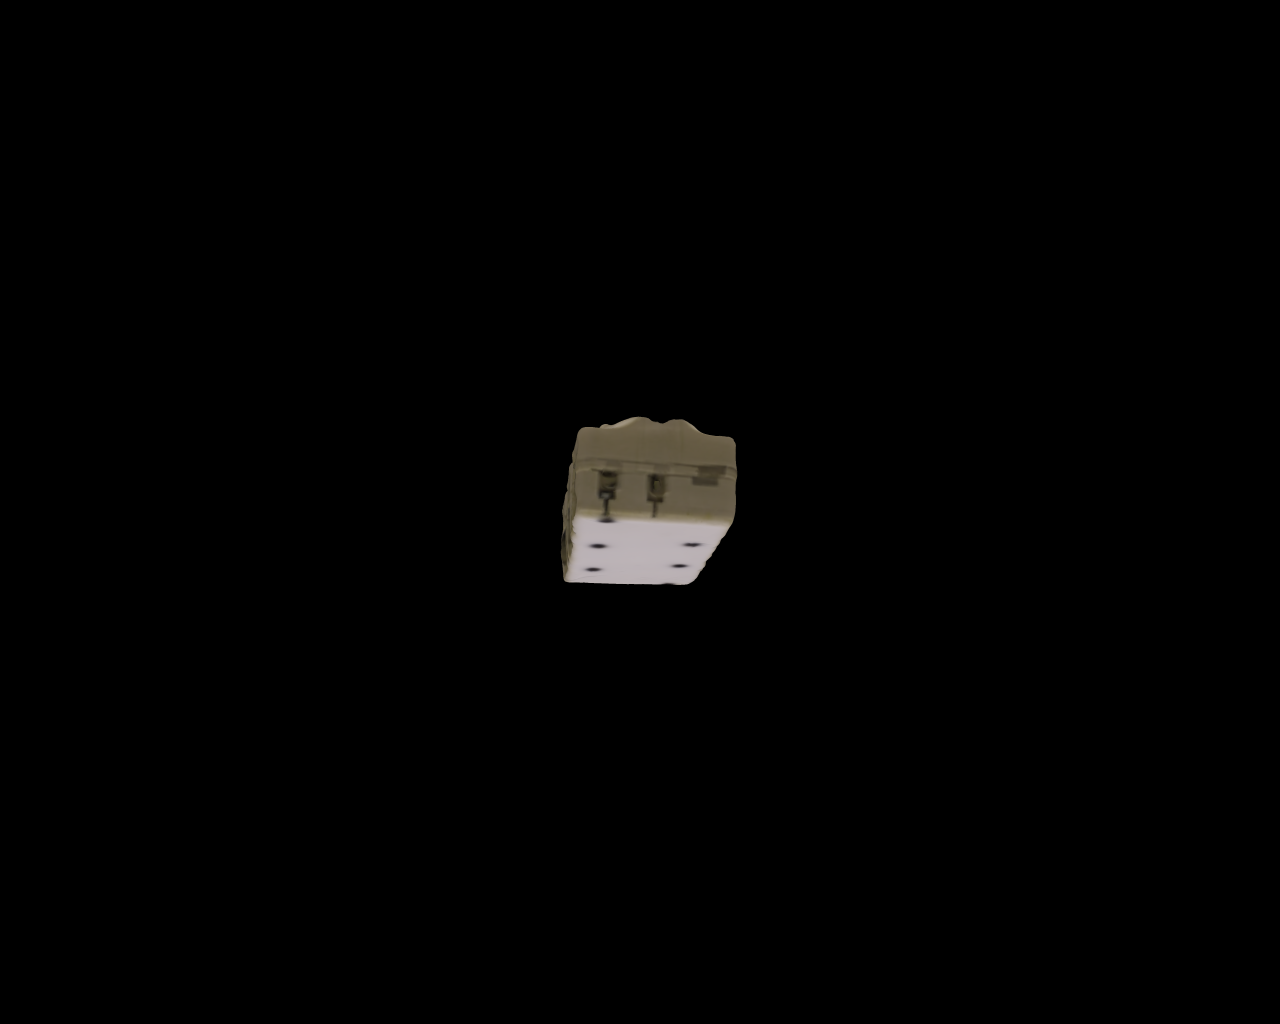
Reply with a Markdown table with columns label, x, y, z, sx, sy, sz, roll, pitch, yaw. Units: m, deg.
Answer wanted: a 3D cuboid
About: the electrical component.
| label | x | y | z | sx | sy | sz | roll | pitch | yaw |
| --- | --- | --- | --- | --- | --- | --- | --- | --- | --- |
| electrical component | 0.001 | -0.003 | 0.650 | 0.089 | 0.062 | 0.150 | 2 | -18 | -7 |
